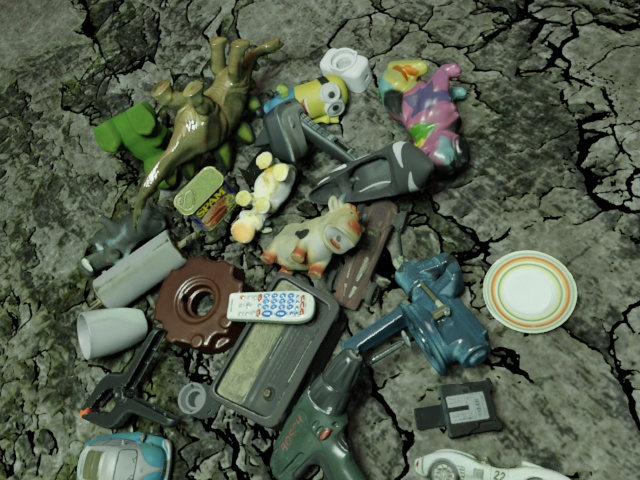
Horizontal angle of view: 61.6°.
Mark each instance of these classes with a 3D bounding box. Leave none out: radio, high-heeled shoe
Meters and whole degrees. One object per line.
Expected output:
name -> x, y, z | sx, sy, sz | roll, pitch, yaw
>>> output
radio -> -0.060, 0.180, 0.861 | 0.131, 0.073, 0.229 | 23, 75, 26
high-heeled shoe -> 0.074, -0.098, 0.881 | 0.145, 0.249, 0.086 | -20, 96, -15

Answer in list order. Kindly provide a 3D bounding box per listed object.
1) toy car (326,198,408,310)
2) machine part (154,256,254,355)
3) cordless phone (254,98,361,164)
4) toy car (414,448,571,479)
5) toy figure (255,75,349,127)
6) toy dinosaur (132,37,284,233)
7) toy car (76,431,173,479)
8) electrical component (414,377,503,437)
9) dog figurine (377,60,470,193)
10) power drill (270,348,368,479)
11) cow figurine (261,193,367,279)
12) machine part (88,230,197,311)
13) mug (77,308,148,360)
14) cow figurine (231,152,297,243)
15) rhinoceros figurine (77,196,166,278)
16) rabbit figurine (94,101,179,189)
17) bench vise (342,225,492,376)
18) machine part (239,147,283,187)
toy car -> 0.078, 0.019, 0.906 | 0.089, 0.053, 0.202 | 19, 72, 21
machine part -> -0.207, 0.112, 0.949 | 0.179, 0.056, 0.179 | -7, 64, 15
cordless phone -> -0.011, -0.168, 0.958 | 0.184, 0.146, 0.088 | 32, 115, 0
toy car -> 0.226, 0.313, 0.712 | 0.202, 0.073, 0.056 | 5, 72, 19
toy figure -> -0.033, -0.270, 1.053 | 0.180, 0.082, 0.089 | -14, 58, 12
toy dinosaur -> -0.217, -0.222, 1.017 | 0.105, 0.198, 0.471 | 27, 66, 35
toy car -> -0.323, 0.354, 0.850 | 0.162, 0.102, 0.109 | 0, 66, 15
electrical component -> 0.193, 0.244, 0.770 | 0.119, 0.047, 0.075 | -9, 63, 12
dog figurine -> 0.176, -0.198, 0.945 | 0.192, 0.108, 0.219 | 11, 73, 20
power drill -> 0.040, 0.293, 0.739 | 0.207, 0.086, 0.232 | 44, 112, 16
cow figurine -> -0.002, -0.003, 0.886 | 0.195, 0.085, 0.127 | -12, 43, 54
machine part -> -0.330, 0.057, 1.001 | 0.243, 0.079, 0.079 | -36, 61, -1
mug -> -0.366, 0.168, 0.953 | 0.107, 0.109, 0.081 | -8, 47, -35
cow figurine -> -0.102, -0.070, 0.988 | 0.068, 0.098, 0.167 | 31, 96, 19
rhinoceros figurine -> -0.387, -0.001, 1.052 | 0.190, 0.073, 0.112 | -34, 72, -2
rabbit figurine -> -0.351, -0.181, 1.086 | 0.121, 0.170, 0.159 | -27, 20, 2
bench vise -> 0.126, 0.124, 0.807 | 0.241, 0.128, 0.224 | -31, 58, -3
machine part -> -0.092, -0.159, 1.042 | 0.084, 0.039, 0.139 | 33, 67, 23
